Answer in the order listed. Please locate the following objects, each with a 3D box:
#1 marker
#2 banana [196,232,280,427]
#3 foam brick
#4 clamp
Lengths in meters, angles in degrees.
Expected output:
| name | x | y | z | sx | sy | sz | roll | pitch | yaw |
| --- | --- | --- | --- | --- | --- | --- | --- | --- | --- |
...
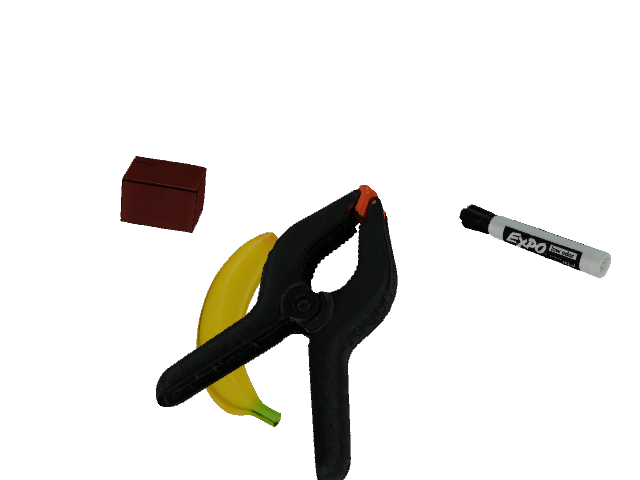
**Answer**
| name | x | y | z | sx | sy | sz | roll | pitch | yaw |
| --- | --- | --- | --- | --- | --- | --- | --- | --- | --- |
| marker | 0.154 | -0.001 | 0.783 | 0.121 | 0.020 | 0.020 | 23 | 14 | 36 |
| banana | -0.070 | 0.072 | 0.908 | 0.069 | 0.198 | 0.037 | 8 | -39 | -12 |
| foam brick | -0.159 | -0.047 | 1.090 | 0.078 | 0.051 | 0.053 | 9 | 31 | 3 |
| clamp | -0.001 | 0.052 | 0.601 | 0.120 | 0.171 | 0.039 | 33 | -10 | 17 |
